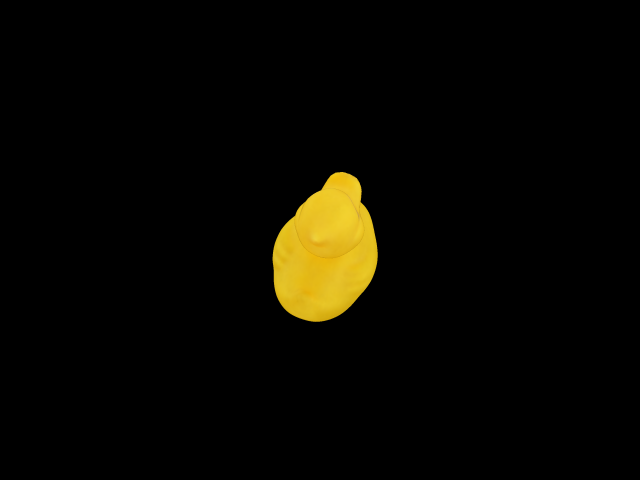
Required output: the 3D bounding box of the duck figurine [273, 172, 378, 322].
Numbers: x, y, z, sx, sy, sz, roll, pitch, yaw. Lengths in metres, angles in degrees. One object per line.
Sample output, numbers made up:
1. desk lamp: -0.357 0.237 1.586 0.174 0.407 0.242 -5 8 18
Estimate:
1. duck figurine: 0.004 0.001 0.400 0.077 0.086 0.104 19 70 7
